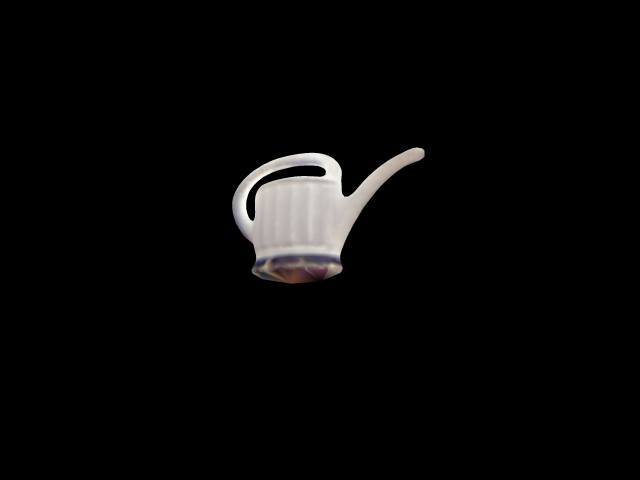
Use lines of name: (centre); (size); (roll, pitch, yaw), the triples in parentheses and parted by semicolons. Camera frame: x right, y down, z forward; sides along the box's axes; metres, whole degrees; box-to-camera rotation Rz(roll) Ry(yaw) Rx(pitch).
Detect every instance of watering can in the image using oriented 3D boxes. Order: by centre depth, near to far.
watering can: (0.003, -0.043, 0.850); (0.347, 0.227, 0.103); (-5, -14, 23)
